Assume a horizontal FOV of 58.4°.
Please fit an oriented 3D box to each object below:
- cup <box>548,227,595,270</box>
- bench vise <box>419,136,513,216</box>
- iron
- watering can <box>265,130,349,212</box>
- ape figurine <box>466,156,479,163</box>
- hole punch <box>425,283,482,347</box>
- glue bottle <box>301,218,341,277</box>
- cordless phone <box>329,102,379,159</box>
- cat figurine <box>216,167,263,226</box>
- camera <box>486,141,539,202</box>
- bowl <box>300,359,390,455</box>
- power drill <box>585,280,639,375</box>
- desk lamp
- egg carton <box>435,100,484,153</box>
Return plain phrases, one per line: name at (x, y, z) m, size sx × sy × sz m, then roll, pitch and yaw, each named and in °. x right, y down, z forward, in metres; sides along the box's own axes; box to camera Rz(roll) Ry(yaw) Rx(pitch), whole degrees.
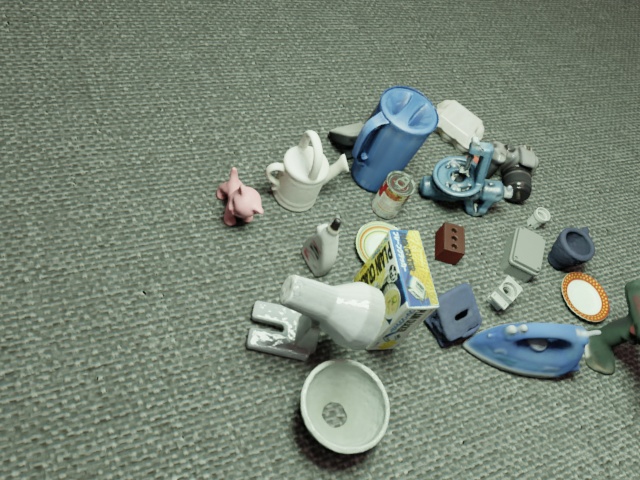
cup at (0.604, 0.021, 1.389) m, size 0.091 × 0.095 × 0.118 m, roll 40°, pitch 56°, yaw 8°
bench vise at (0.364, -0.159, 1.340) m, size 0.208 × 0.219 × 0.121 m, roll -1°, pitch 60°, yaw -20°
iron at (0.442, 0.208, 1.190) m, size 0.259 × 0.141 × 0.118 m, roll 7°, pitch 58°, yaw -15°
watering can at (-0.025, -0.155, 1.217) m, size 0.173 × 0.194 × 0.101 m, roll -26°, pitch 71°, yaw -30°
ape figurine at (0.366, -0.179, 1.431) m, size 0.076 × 0.092 × 0.078 m, roll 31°, pitch 55°, yaw 2°
hole punch at (0.285, 0.156, 1.198) m, size 0.109 × 0.091 × 0.101 m, roll -22°, pitch 69°, yaw -29°
glue bottle at (0.011, 0.004, 1.145) m, size 0.037 × 0.173 × 0.078 m, roll -24°, pitch 70°, yaw -29°
cordless phone at (0.114, -0.287, 1.353) m, size 0.148 × 0.185 × 0.094 m, roll -21°, pitch 68°, yaw -28°
cat figurine at (-0.162, -0.089, 1.176) m, size 0.067 × 0.117 × 0.127 m, roll -11°, pitch 64°, yaw -24°
camera at (0.494, -0.177, 1.469) m, size 0.143 × 0.100 × 0.137 m, roll 15°, pitch 56°, yaw -10°
bowl at (0.037, 0.304, 1.030) m, size 0.168 × 0.074 × 0.167 m, roll 9°, pitch 57°, yaw -14°
power drill at (0.664, 0.210, 1.226) m, size 0.076 × 0.208 × 0.229 m, roll 17°, pitch 56°, yaw -8°
desk lamp at (-0.011, 0.140, 1.030) m, size 0.203 × 0.213 × 0.118 m, roll 13°, pitch 56°, yaw -11°
egg carton at (0.361, -0.303, 1.519) m, size 0.150 × 0.069 × 0.107 m, roll 38°, pitch 55°, yaw 6°
